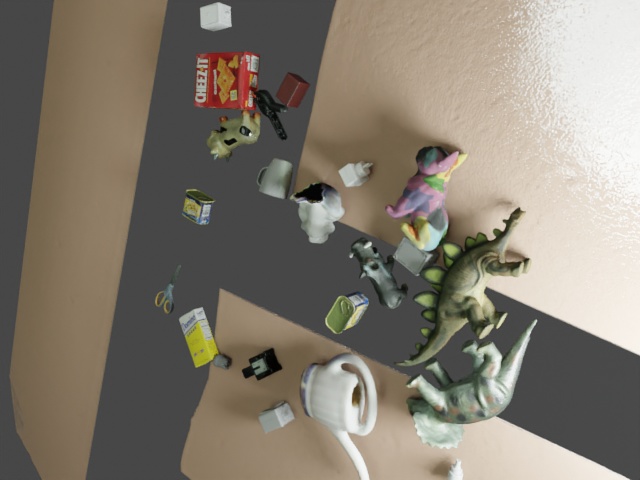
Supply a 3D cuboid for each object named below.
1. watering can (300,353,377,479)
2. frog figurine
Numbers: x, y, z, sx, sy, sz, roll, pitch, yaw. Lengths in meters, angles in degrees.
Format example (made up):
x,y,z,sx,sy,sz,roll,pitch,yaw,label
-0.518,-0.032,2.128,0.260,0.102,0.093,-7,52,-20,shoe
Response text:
x,y,z,sx,sy,sz,roll,pitch,yaw,label
0.049,0.465,1.375,0.224,0.104,0.346,5,97,35,watering can
0.004,-0.070,1.387,0.137,0.125,0.156,-4,128,27,frog figurine
